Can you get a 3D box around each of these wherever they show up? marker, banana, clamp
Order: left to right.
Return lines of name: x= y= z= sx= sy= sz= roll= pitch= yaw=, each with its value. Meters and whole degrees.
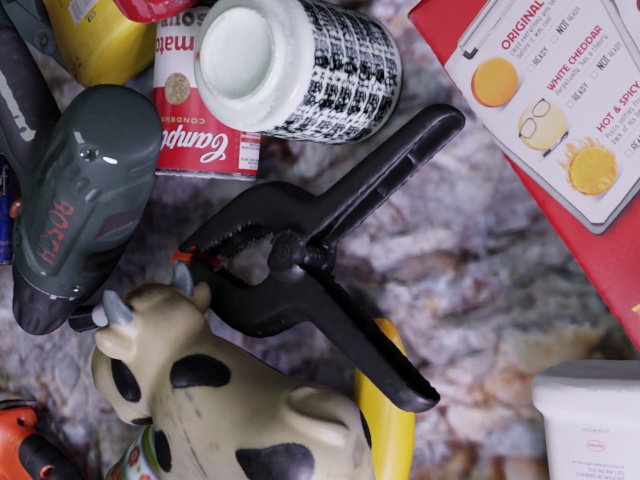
marker: x=-0.126 y=0.047 z=0.721 sx=0.121 sy=0.020 sz=0.020 roll=-12 pitch=85 yaw=34
clamp: x=-0.004 y=0.001 z=0.618 sx=0.210 sy=0.036 sz=0.164 roll=7 pitch=82 yaw=42
banana: x=0.017 y=0.144 z=0.615 sx=0.070 sy=0.037 sz=0.198 roll=32 pitch=108 yaw=29

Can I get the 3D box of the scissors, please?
scissors: x=-0.193 y=-0.163 z=0.762 sx=0.202 sy=0.016 sz=0.096 roll=26 pitch=106 yaw=31

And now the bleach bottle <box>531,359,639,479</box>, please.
bleach bottle: x=0.160 y=0.186 z=0.505 sx=0.103 sy=0.067 sz=0.251 roll=-3 pitch=92 yaw=35

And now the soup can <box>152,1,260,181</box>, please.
soup can: x=-0.068 y=-0.088 z=0.648 sx=0.069 sy=0.068 sz=0.102 roll=7 pitch=94 yaw=34

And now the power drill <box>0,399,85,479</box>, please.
power drill: x=-0.191 y=0.215 z=0.749 sx=0.188 sy=0.057 sz=0.184 roll=32 pitch=105 yaw=27

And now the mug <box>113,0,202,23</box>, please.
mug: x=-0.095 y=-0.171 z=0.593 sx=0.093 sy=0.081 sz=0.117 roll=-25 pitch=36 yaw=11

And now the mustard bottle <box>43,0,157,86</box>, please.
mustard bottle: x=-0.162 y=-0.203 z=0.714 sx=0.096 sy=0.058 sz=0.192 roll=-40 pitch=70 yaw=32

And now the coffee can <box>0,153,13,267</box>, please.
coffee can: x=-0.274 y=-0.051 z=0.769 sx=0.103 sy=0.102 sz=0.140 roll=0 pitch=92 yaw=34

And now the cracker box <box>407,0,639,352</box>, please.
cracker box: x=0.166 y=-0.074 z=0.487 sx=0.164 sy=0.072 sz=0.214 roll=-41 pitch=68 yaw=26
